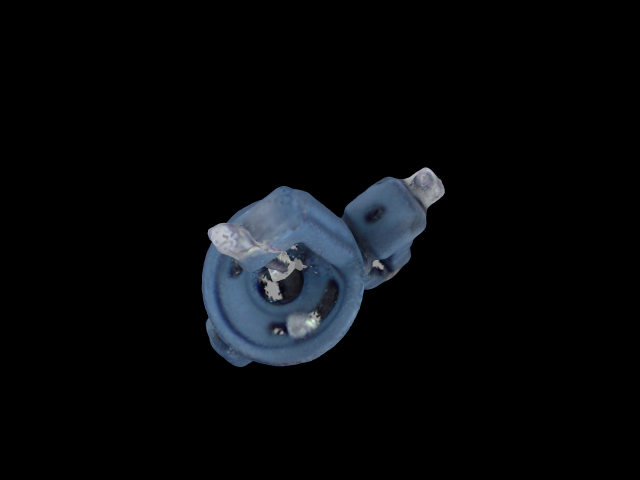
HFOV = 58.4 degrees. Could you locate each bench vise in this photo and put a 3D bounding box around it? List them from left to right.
[{"bbox_3d":[-0.006,-0.006,0.402,0.121,0.220,0.208,36,74,12],"label":"bench vise"}]
